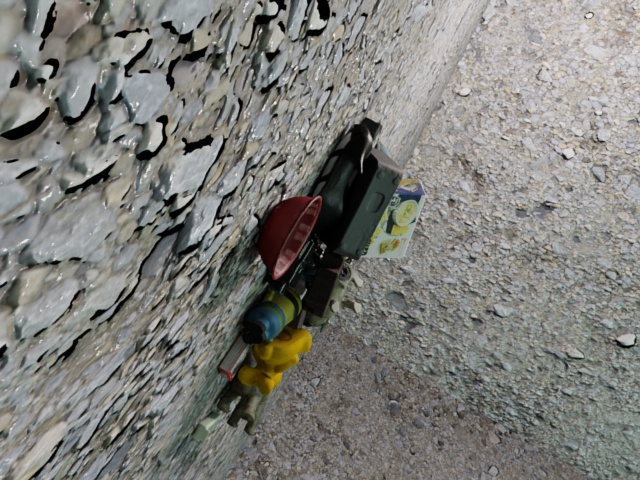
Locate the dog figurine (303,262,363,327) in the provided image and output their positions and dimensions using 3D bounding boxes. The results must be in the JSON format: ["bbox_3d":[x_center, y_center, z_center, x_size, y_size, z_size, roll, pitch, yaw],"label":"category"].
[{"bbox_3d":[0.011,0.142,1.456,0.191,0.121,0.172,-22,-125,51],"label":"dog figurine"}]

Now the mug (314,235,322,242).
[{"bbox_3d":[0.035,-0.062,1.292,0.107,0.081,0.109,-66,179,-54],"label":"mug"}]

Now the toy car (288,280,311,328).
[{"bbox_3d":[-0.064,0.191,1.352,0.053,0.089,0.202,76,23,-52],"label":"toy car"}]

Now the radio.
[{"bbox_3d":[0.082,-0.080,1.148,0.229,0.073,0.131,-65,-153,17],"label":"radio"}]

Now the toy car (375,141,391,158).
[{"bbox_3d":[0.130,-0.164,1.325,0.109,0.103,0.161,-97,-149,-62],"label":"toy car"}]

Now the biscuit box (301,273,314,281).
[{"bbox_3d":[-0.082,0.174,1.436,0.202,0.059,0.062,-60,172,-9],"label":"biscuit box"}]

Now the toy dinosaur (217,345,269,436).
[{"bbox_3d":[-0.179,0.368,1.396,0.470,0.105,0.198,99,13,-55],"label":"toy dinosaur"}]

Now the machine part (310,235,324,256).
[{"bbox_3d":[-0.003,-0.004,1.391,0.138,0.039,0.084,103,10,-58],"label":"machine part"}]

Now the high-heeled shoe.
[{"bbox_3d":[0.025,-0.126,1.116,0.248,0.086,0.145,-45,-146,37],"label":"high-heeled shoe"}]

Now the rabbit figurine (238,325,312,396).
[{"bbox_3d":[-0.107,0.280,1.212,0.162,0.122,0.173,-54,167,-56],"label":"rabbit figurine"}]

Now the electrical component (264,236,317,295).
[{"bbox_3d":[-0.063,0.050,1.126,0.134,0.058,0.115,-60,170,-5],"label":"electrical component"}]

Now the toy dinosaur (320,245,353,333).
[{"bbox_3d":[0.025,0.145,1.668,0.192,0.131,0.404,-52,165,-21],"label":"toy dinosaur"}]

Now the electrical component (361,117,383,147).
[{"bbox_3d":[0.103,-0.230,1.201,0.075,0.048,0.119,-59,172,-9],"label":"electrical component"}]

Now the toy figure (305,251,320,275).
[{"bbox_3d":[-0.029,0.050,1.322,0.154,0.064,0.058,69,15,-75],"label":"toy figure"}]

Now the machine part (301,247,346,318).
[{"bbox_3d":[0.014,0.089,1.243,0.179,0.056,0.179,21,91,-85],"label":"machine part"}]

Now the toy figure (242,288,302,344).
[{"bbox_3d":[-0.103,0.164,1.160,0.082,0.089,0.180,-58,177,26],"label":"toy figure"}]
